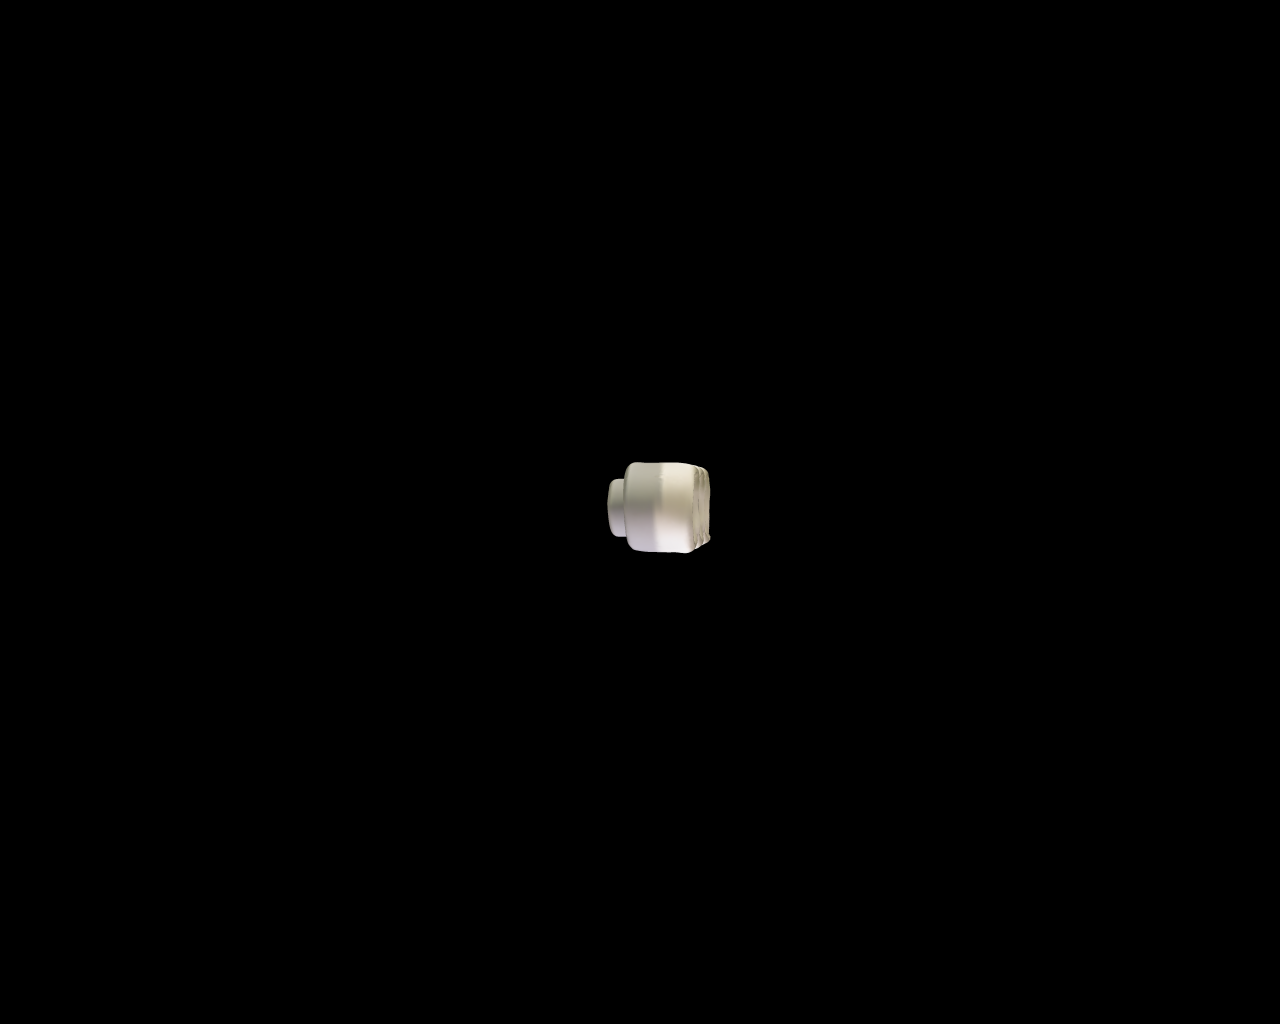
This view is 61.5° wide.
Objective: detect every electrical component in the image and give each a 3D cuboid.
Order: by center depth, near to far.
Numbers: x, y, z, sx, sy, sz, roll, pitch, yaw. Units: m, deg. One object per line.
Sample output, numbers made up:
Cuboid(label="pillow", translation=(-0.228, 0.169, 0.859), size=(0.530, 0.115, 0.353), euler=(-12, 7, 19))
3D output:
Cuboid(label="electrical component", translation=(0.001, -0.003, 0.650), size=(0.074, 0.052, 0.138), euler=(0, 0, 8))
